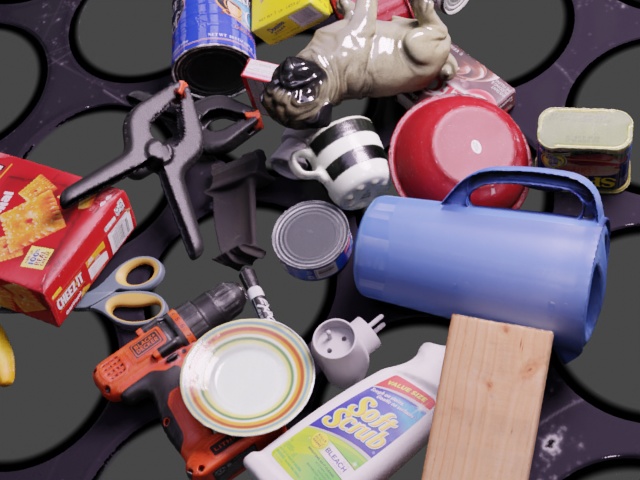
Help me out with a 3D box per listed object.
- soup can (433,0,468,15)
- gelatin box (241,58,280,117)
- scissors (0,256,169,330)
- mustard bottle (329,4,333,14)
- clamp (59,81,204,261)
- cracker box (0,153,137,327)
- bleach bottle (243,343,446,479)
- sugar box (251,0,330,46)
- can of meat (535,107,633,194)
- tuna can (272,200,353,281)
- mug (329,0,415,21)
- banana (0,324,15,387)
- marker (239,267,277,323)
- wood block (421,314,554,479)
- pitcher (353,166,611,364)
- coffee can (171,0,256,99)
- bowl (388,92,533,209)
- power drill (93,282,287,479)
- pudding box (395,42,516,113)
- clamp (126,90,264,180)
[{"bbox_3d":[0.133,-0.327,1.303,0.102,0.068,0.068,37,73,27],"label":"soup can"},{"bbox_3d":[-0.041,-0.172,1.248,0.089,0.073,0.030,15,64,19],"label":"gelatin box"},{"bbox_3d":[-0.259,0.054,1.198,0.202,0.016,0.096,8,61,16],"label":"scissors"},{"bbox_3d":[-0.016,-0.374,1.367,0.096,0.058,0.192,-31,58,7],"label":"mustard bottle"},{"bbox_3d":[-0.177,-0.084,1.200,0.164,0.036,0.210,29,60,-12],"label":"clamp"},{"bbox_3d":[-0.342,-0.010,1.204,0.214,0.072,0.164,17,53,20],"label":"cracker box"},{"bbox_3d":[0.053,0.175,1.037,0.250,0.068,0.103,-38,60,-13],"label":"bleach bottle"},{"bbox_3d":[-0.037,-0.332,1.290,0.093,0.048,0.176,-19,61,32],"label":"sugar box"},{"bbox_3d":[0.279,-0.095,1.130,0.102,0.084,0.057,3,62,13],"label":"can of meat"},{"bbox_3d":[-0.008,0.001,1.164,0.086,0.033,0.086,-5,60,9],"label":"tuna can"},{"bbox_3d":[0.057,-0.283,1.277,0.081,0.093,0.117,-24,87,3],"label":"mug"},{"bbox_3d":[-0.402,0.095,1.196,0.198,0.037,0.069,24,86,24],"label":"banana"},{"bbox_3d":[-0.060,0.079,1.140,0.020,0.020,0.121,-24,58,-3],"label":"marker"},{"bbox_3d":[0.147,0.178,0.956,0.090,0.090,0.206,10,85,15],"label":"wood block"},{"bbox_3d":[0.162,0.015,1.062,0.243,0.145,0.149,11,64,20],"label":"pitcher"},{"bbox_3d":[-0.130,-0.257,1.299,0.103,0.103,0.140,-9,59,7],"label":"coffee can"},{"bbox_3d":[0.157,-0.091,1.137,0.162,0.055,0.162,2,75,-8],"label":"bowl"},{"bbox_3d":[-0.116,0.148,1.092,0.184,0.057,0.188,-36,58,-11],"label":"power drill"},{"bbox_3d":[0.153,-0.165,1.223,0.090,0.039,0.114,-41,61,-12],"label":"pudding box"},{"bbox_3d":[-0.156,-0.141,1.274,0.171,0.039,0.120,-13,69,-2],"label":"clamp"}]
